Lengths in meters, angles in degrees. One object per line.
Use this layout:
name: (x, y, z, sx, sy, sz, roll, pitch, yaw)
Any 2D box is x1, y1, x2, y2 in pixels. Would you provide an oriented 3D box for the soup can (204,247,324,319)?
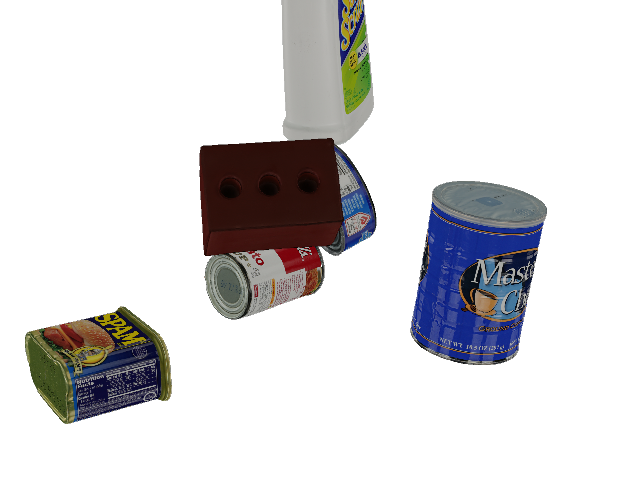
soup can: (-0.055, 0.034, 1.053, 0.102, 0.068, 0.069, -17, 12, -43)

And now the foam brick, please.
foam brick: (-0.030, -0.025, 0.616, 0.078, 0.053, 0.051, -5, -15, -7)

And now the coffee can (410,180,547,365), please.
coffee can: (0.143, 0.028, 0.975, 0.103, 0.140, 0.103, 6, 22, -3)

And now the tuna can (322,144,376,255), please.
tuna can: (0.007, -0.034, 0.826, 0.033, 0.086, 0.086, -28, 9, -17)

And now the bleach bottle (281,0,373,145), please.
bleach bottle: (0.000, -0.215, 0.922, 0.068, 0.251, 0.102, 9, 34, 22)

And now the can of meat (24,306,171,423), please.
can of meat: (-0.178, 0.098, 0.846, 0.083, 0.057, 0.102, -12, 22, -30)
